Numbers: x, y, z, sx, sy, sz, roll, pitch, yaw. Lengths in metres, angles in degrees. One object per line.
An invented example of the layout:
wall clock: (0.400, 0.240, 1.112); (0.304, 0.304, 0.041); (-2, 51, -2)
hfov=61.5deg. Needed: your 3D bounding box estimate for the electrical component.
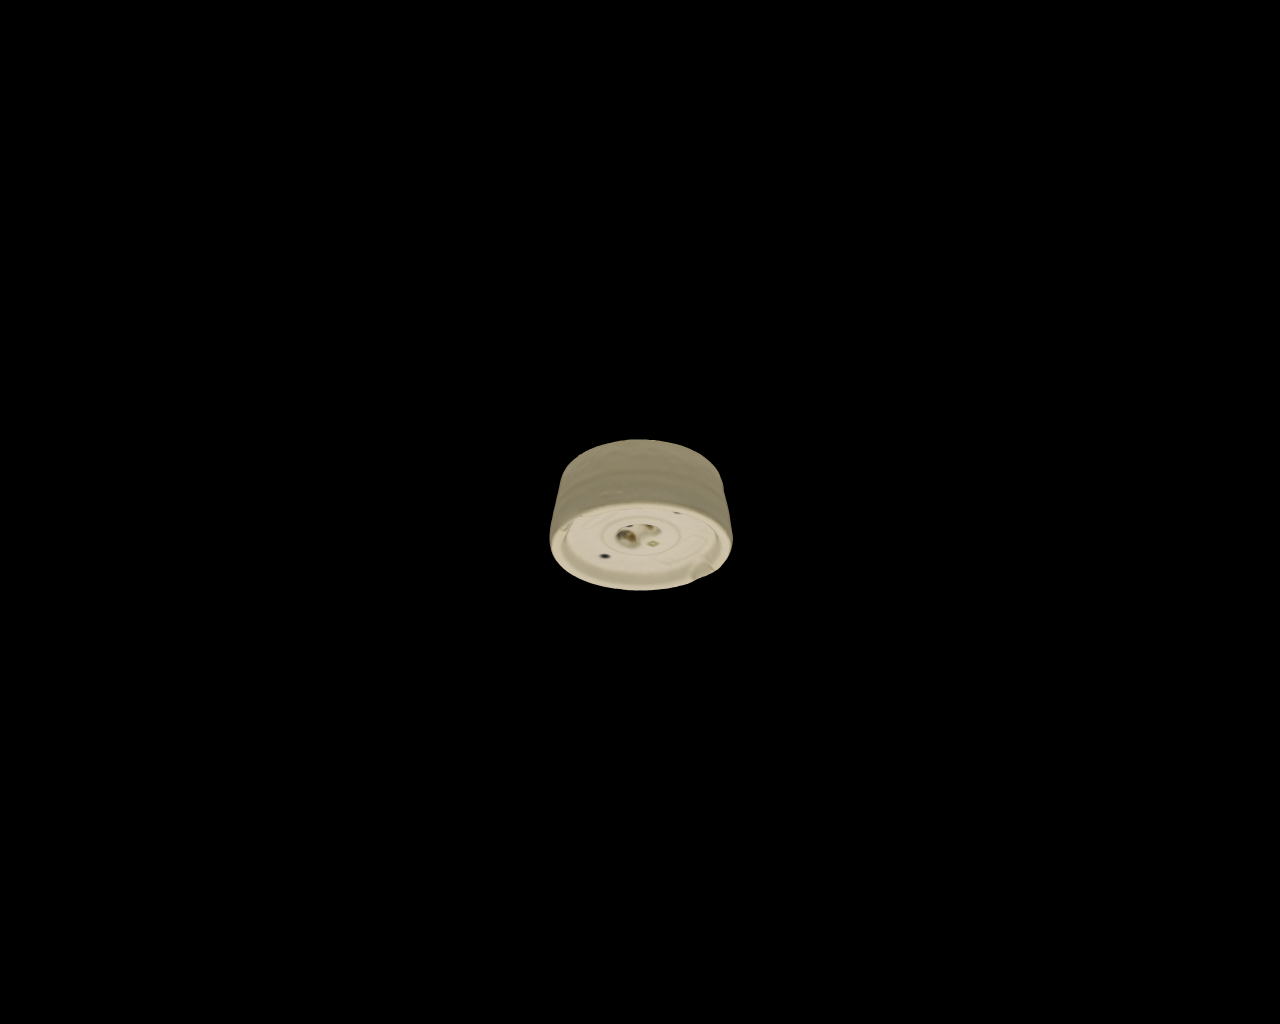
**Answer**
electrical component: (0.001, -0.003, 0.650); (0.108, 0.060, 0.108); (0, -31, 0)
